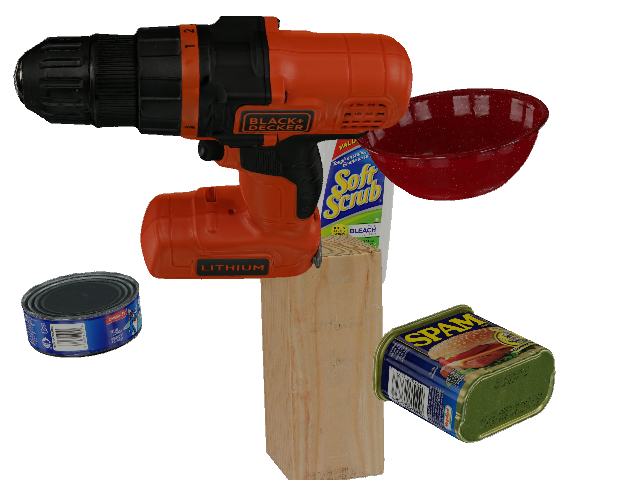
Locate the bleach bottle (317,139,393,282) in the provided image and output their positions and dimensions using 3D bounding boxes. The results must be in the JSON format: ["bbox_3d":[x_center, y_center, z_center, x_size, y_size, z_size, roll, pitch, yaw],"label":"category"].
[{"bbox_3d":[0.025,-0.074,1.085,0.102,0.251,0.068,-3,26,-9],"label":"bleach bottle"}]

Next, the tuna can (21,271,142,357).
[{"bbox_3d":[-0.176,0.054,0.791,0.086,0.034,0.086,-3,20,1],"label":"tuna can"}]

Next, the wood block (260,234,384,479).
[{"bbox_3d":[0.001,0.106,0.970,0.090,0.206,0.091,-5,11,-18],"label":"wood block"}]

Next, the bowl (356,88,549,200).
[{"bbox_3d":[0.112,-0.077,0.897,0.162,0.055,0.162,-9,25,4],"label":"bowl"}]

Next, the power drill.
[{"bbox_3d":[-0.057,-0.042,0.558,0.184,0.057,0.188,0,-27,-9],"label":"power drill"}]

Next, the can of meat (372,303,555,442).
[{"bbox_3d":[0.102,0.093,0.748,0.101,0.057,0.084,-15,27,-37],"label":"can of meat"}]
